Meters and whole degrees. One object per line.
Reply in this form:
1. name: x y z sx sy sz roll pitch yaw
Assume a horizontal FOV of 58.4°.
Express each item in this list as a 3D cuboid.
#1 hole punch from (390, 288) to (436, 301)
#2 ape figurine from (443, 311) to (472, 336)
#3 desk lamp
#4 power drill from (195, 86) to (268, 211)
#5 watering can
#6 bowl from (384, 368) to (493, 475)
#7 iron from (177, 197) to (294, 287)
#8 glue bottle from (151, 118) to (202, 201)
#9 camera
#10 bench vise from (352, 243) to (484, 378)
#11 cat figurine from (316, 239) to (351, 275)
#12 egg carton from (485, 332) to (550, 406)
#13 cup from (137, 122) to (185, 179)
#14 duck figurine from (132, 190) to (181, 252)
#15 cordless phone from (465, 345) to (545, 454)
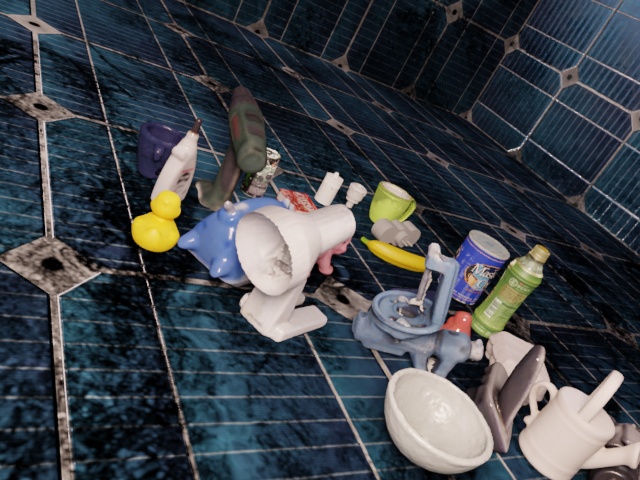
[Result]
1. hole punch: 0.164 0.131 1.046 0.101 0.091 0.108 27 25 -6
2. ape figurine: 0.251 0.170 1.062 0.078 0.092 0.076 20 27 -20
3. desk lamp: -0.042 0.040 0.853 0.117 0.213 0.204 42 28 26
4. power drill: -0.169 -0.169 1.114 0.076 0.208 0.229 13 29 -30
5. watering can: 0.418 0.286 0.903 0.172 0.194 0.101 33 25 8
6. bowl: 0.153 0.265 0.804 0.168 0.074 0.167 24 26 -12
7. iron: -0.109 -0.020 0.979 0.118 0.141 0.259 39 27 19
8. glue bottle: -0.246 -0.142 1.025 0.037 0.173 0.078 33 25 7
9. camera: 0.478 0.356 0.947 0.143 0.100 0.137 38 26 17
10. bench vise: 0.184 0.116 0.944 0.208 0.219 0.121 20 27 -19
11. cat figurine: 0.010 0.004 1.088 0.067 0.117 0.128 43 28 27
12. egg carton: 0.370 0.241 1.084 0.107 0.069 0.150 27 25 -5
13. cup: -0.307 -0.156 1.079 0.092 0.095 0.117 20 27 -19
14. duck figurine: -0.255 -0.037 0.923 0.078 0.086 0.104 23 26 -12
15. cordless phone: 0.305 0.228 0.902 0.094 0.185 0.148 33 25 8
